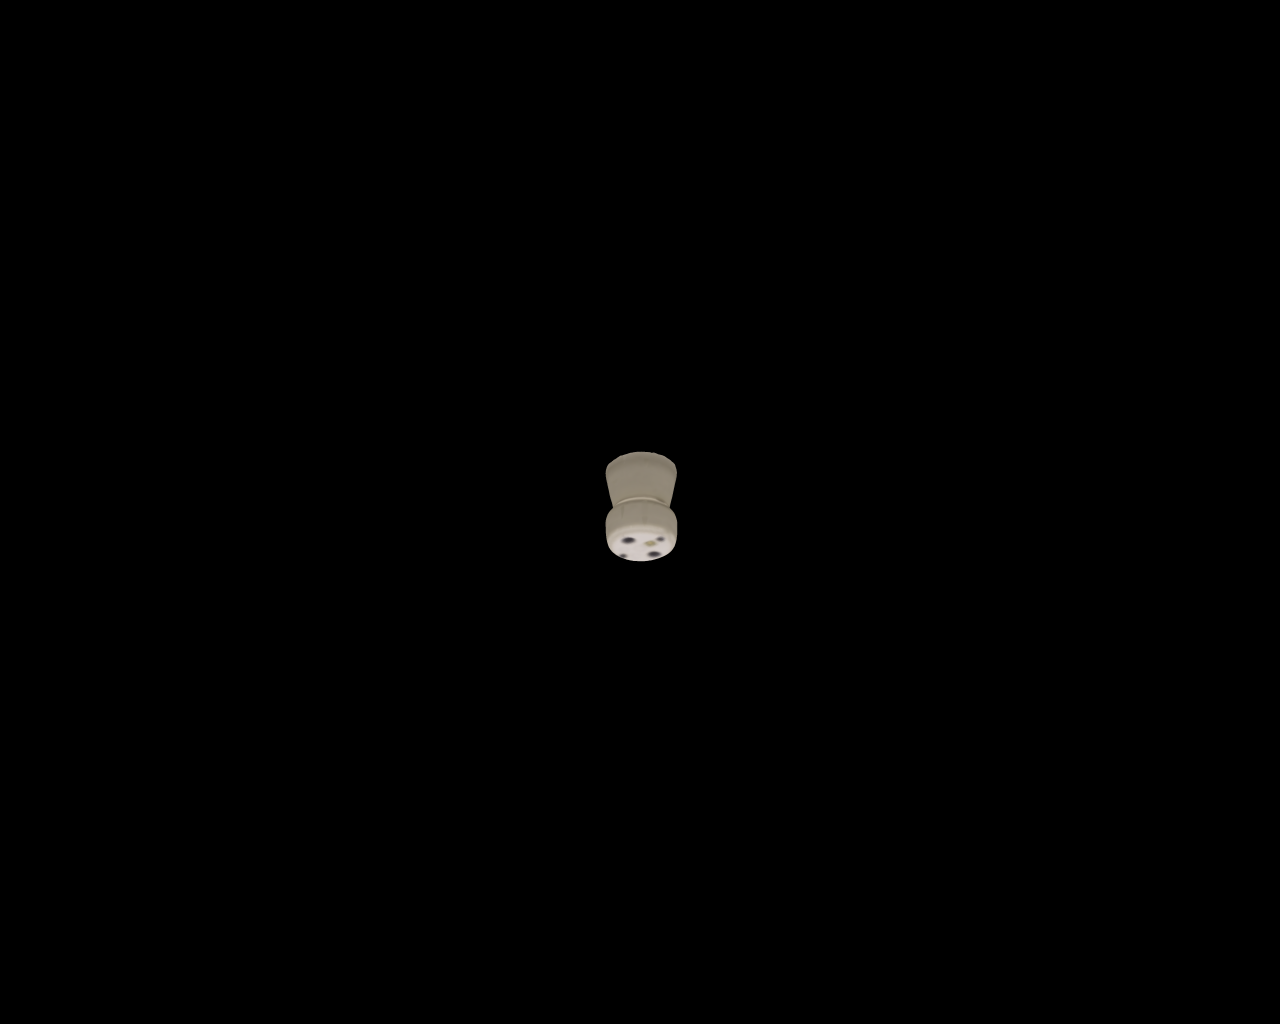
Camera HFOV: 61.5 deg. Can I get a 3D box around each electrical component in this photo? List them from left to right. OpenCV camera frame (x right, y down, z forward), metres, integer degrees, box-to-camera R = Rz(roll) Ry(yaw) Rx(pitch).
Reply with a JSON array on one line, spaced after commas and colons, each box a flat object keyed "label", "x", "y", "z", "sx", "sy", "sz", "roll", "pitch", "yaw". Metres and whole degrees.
[{"label": "electrical component", "x": 0.001, "y": -0.003, "z": 0.650, "sx": 0.045, "sy": 0.055, "sz": 0.044, "roll": 0, "pitch": -31, "yaw": 0}]
